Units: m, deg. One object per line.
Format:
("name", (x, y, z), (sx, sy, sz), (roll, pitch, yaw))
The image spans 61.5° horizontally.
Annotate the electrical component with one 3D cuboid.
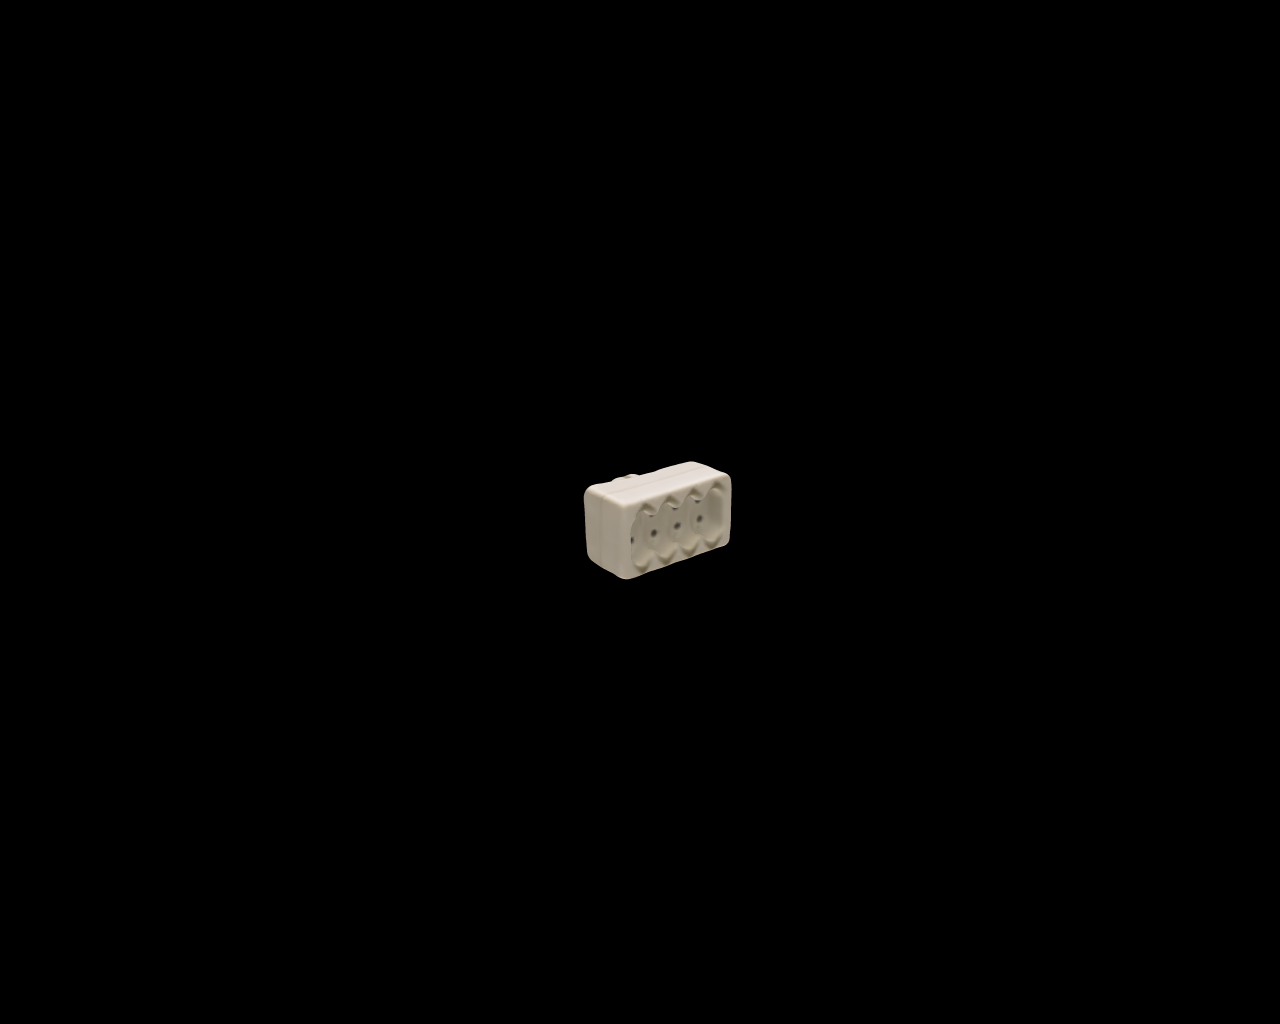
("electrical component", (0.001, -0.003, 0.650), (0.083, 0.047, 0.076), (-16, 27, -34))
